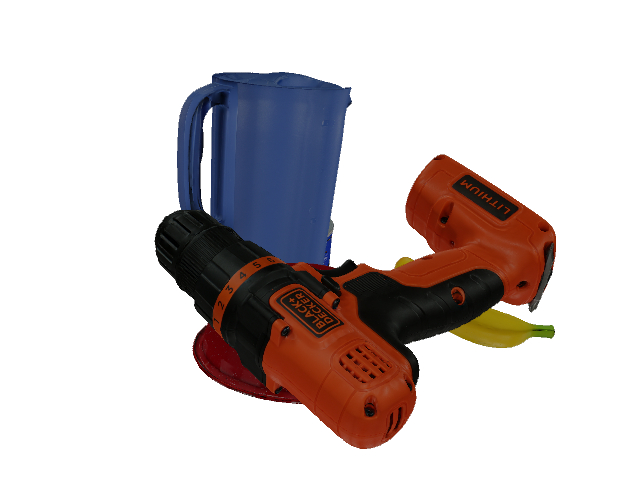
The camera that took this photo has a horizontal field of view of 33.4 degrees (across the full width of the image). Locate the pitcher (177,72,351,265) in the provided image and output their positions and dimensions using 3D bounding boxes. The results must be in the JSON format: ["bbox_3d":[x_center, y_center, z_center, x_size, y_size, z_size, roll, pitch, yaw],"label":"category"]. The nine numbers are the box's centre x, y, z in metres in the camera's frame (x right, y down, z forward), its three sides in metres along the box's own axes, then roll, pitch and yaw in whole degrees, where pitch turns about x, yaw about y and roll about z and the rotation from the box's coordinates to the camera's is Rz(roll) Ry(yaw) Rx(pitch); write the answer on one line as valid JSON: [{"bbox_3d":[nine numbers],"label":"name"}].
[{"bbox_3d":[-0.056,-0.041,1.035,0.149,0.243,0.145,7,13,5],"label":"pitcher"}]

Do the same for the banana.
[{"bbox_3d":[0.127,0.062,1.028,0.069,0.037,0.198,1,20,-44],"label":"banana"}]

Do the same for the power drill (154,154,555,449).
[{"bbox_3d":[0.024,0.016,0.597,0.187,0.057,0.185,-27,52,-33],"label":"power drill"}]

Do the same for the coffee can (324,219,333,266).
[{"bbox_3d":[-0.039,0.038,1.412,0.103,0.140,0.103,4,25,-2],"label":"coffee can"}]

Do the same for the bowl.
[{"bbox_3d":[-0.013,0.058,0.787,0.162,0.055,0.162,3,20,-1],"label":"bowl"}]
